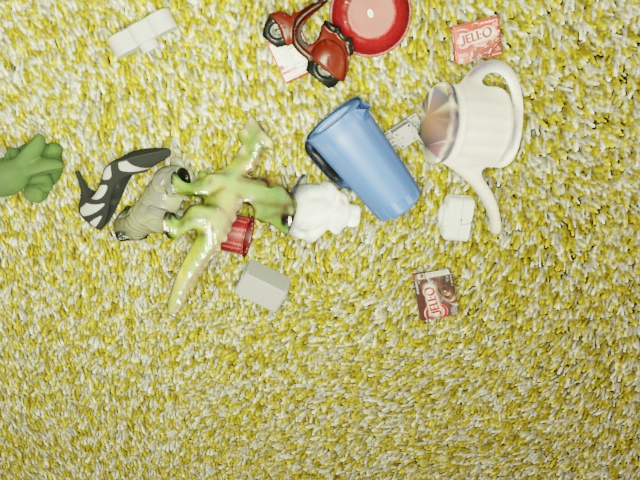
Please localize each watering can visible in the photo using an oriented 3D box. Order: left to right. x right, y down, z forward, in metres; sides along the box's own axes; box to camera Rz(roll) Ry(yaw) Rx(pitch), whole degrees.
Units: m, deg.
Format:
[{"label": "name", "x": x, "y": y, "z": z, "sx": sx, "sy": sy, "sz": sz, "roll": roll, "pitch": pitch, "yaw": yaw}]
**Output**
[{"label": "watering can", "x": 0.301, "y": -0.179, "z": 1.010, "sx": 0.224, "sy": 0.105, "sz": 0.345, "roll": 0, "pitch": 100, "yaw": -22}]

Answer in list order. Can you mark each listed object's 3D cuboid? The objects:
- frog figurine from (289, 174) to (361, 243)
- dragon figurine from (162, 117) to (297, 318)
[{"label": "frog figurine", "x": 0.003, "y": -0.055, "z": 1.085, "sx": 0.160, "sy": 0.122, "sz": 0.137, "roll": 24, "pitch": 91, "yaw": 6}, {"label": "dragon figurine", "x": -0.168, "y": -0.052, "z": 1.020, "sx": 0.242, "sy": 0.120, "sz": 0.416, "roll": -3, "pitch": 72, "yaw": 12}]
